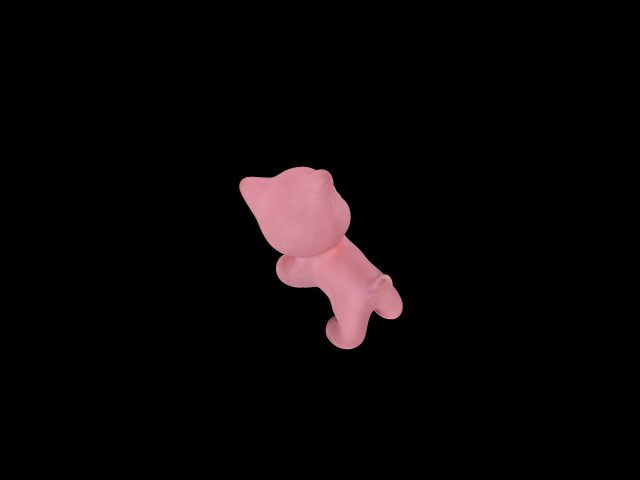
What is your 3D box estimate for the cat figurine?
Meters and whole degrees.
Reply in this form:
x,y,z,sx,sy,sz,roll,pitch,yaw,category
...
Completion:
x,y,z,sx,sy,sz,roll,pitch,yaw,category
0.004,0.001,0.400,0.067,0.118,0.127,-38,68,-18,cat figurine
